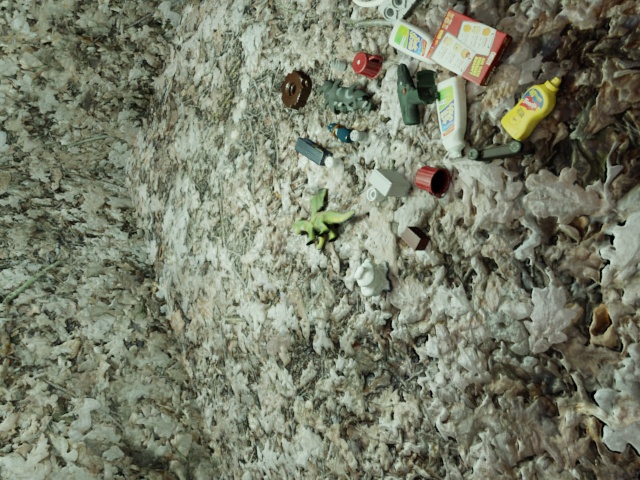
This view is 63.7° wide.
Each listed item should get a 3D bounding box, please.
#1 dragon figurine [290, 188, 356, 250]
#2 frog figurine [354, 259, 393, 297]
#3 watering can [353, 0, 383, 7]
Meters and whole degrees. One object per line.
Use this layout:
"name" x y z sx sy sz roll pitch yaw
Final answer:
"dragon figurine" 0.007 -0.108 2.139 0.403 0.122 0.248 -38 53 41
"frog figurine" 0.174 0.138 1.872 0.123 0.159 0.137 10 97 51
"watering can" 0.256 -0.987 1.889 0.347 0.104 0.224 -1 90 38
